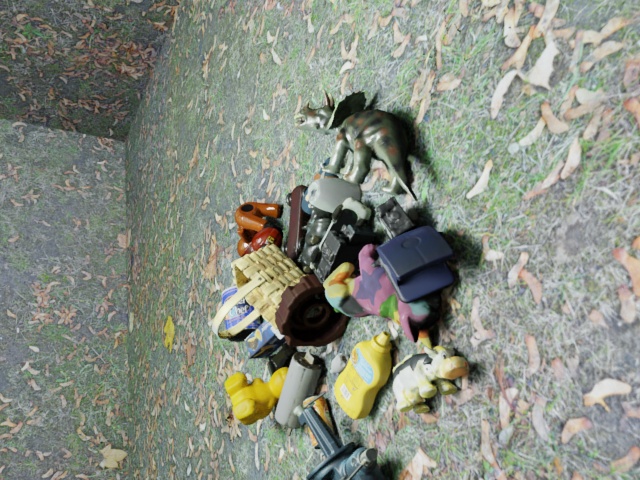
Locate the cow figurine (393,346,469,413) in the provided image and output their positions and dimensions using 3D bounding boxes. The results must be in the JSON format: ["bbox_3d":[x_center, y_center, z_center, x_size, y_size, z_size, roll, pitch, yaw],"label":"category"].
[{"bbox_3d":[0.189,0.227,0.932,0.167,0.068,0.098,-53,36,38],"label":"cow figurine"}]

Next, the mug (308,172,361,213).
[{"bbox_3d":[0.028,-0.113,1.220,0.081,0.107,0.109,-30,61,51],"label":"mug"}]

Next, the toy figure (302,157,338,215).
[{"bbox_3d":[0.005,-0.131,1.303,0.154,0.058,0.064,-59,3,34],"label":"toy figure"}]

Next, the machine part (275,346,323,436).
[{"bbox_3d":[-0.052,0.357,1.283,0.079,0.079,0.243,39,118,54],"label":"machine part"}]

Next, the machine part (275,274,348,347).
[{"bbox_3d":[-0.013,0.155,1.177,0.056,0.179,0.179,50,126,51],"label":"machine part"}]

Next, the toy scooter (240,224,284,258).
[{"bbox_3d":[-0.170,0.043,1.431,0.184,0.075,0.135,-44,12,43],"label":"toy scooter"}]

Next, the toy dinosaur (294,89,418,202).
[{"bbox_3d":[0.104,-0.209,1.117,0.405,0.131,0.192,29,109,50],"label":"toy dinosaur"}]

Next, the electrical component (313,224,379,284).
[{"bbox_3d":[0.062,0.031,1.128,0.058,0.115,0.134,53,130,46],"label":"electrical component"}]

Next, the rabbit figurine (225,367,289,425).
[{"bbox_3d":[-0.129,0.392,1.351,0.122,0.173,0.162,48,168,52],"label":"rabbit figurine"}]

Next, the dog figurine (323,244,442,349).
[{"bbox_3d":[0.122,0.123,1.005,0.191,0.108,0.219,-41,50,14],"label":"dog figurine"}]

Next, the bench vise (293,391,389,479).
[{"bbox_3d":[0.027,0.425,1.079,0.241,0.129,0.223,51,151,25],"label":"bench vise"}]

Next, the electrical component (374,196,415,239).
[{"bbox_3d":[0.147,-0.029,1.040,0.048,0.119,0.075,-34,69,3],"label":"electrical component"}]

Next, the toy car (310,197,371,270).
[{"bbox_3d":[0.043,0.001,1.194,0.074,0.056,0.201,34,113,16],"label":"toy car"}]

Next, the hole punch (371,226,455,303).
[{"bbox_3d":[0.165,0.030,0.928,0.092,0.142,0.116,66,178,-56],"label":"hole punch"}]

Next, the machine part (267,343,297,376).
[{"bbox_3d":[-0.104,0.319,1.415,0.138,0.039,0.084,-56,35,39],"label":"machine part"}]

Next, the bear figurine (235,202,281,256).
[{"bbox_3d":[-0.186,-0.010,1.564,0.132,0.120,0.195,12,129,19],"label":"bear figurine"}]

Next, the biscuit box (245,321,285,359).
[{"bbox_3d":[-0.133,0.256,1.450,0.202,0.063,0.059,-48,47,44],"label":"biscuit box"}]

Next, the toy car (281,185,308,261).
[{"bbox_3d":[-0.053,-0.044,1.390,0.089,0.053,0.202,-14,68,48],"label":"toy car"}]

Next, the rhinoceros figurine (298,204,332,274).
[{"bbox_3d":[-0.003,-0.004,1.288,0.112,0.073,0.190,-128,48,-66],"label":"rhinoceros figurine"}]
